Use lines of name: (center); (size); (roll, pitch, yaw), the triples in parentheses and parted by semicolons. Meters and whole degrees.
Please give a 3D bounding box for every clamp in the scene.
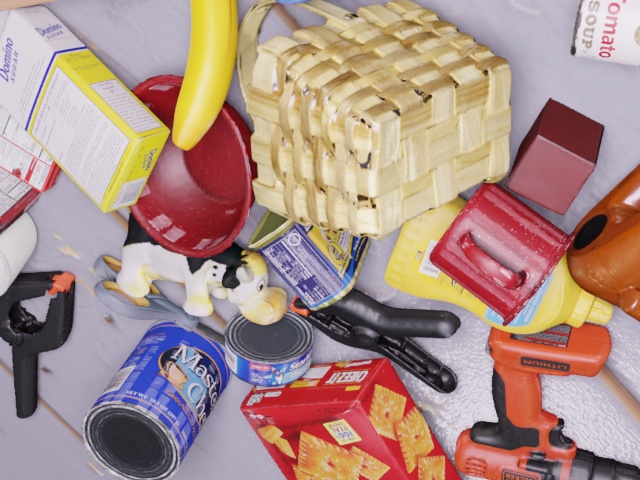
clamp: (0.056, 0.088, 0.991); (0.172, 0.039, 0.120); (17, 141, 28)
clamp: (-0.321, 0.103, 1.147); (0.210, 0.036, 0.164); (-31, 107, 32)

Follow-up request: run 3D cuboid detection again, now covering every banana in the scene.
banana: (-0.097, -0.173, 0.856); (0.070, 0.037, 0.198); (-11, 83, 29)

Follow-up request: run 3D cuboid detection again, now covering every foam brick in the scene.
foam brick: (0.185, -0.066, 0.835); (0.051, 0.078, 0.053); (29, 126, 2)

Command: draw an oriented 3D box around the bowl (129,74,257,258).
bowl: (-0.106, -0.069, 0.934); (0.162, 0.055, 0.162); (14, 114, 33)

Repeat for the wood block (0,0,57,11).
wood block: (-0.192, -0.250, 0.828); (0.206, 0.090, 0.090); (-4, 162, 22)

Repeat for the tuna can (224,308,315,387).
tuna can: (-0.049, 0.101, 1.018); (0.086, 0.086, 0.034); (12, 125, 12)

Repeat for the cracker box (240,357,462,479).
cracker box: (0.040, 0.221, 1.047); (0.164, 0.072, 0.213); (-11, 117, 43)

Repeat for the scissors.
scissors: (-0.141, 0.081, 1.041); (0.202, 0.096, 0.016); (35, 106, 0)

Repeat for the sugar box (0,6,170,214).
sugar box: (-0.215, -0.116, 0.935); (0.176, 0.048, 0.093); (47, 128, 18)

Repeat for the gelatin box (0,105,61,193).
gelatin box: (-0.281, -0.098, 1.012); (0.089, 0.030, 0.073); (32, 124, -1)

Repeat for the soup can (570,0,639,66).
soup can: (0.237, -0.157, 0.766); (0.102, 0.068, 0.068); (12, 124, 13)

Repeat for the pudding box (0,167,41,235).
pudding box: (-0.335, -0.056, 1.021); (0.113, 0.090, 0.039); (33, 124, -1)

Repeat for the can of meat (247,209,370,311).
can of meat: (-0.006, 0.001, 0.932); (0.058, 0.102, 0.084); (-32, 108, 31)

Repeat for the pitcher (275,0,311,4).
pitcher: (-0.033, -0.294, 0.737); (0.145, 0.149, 0.242); (-23, 115, 15)

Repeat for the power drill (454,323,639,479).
power drill: (0.218, 0.162, 0.977); (0.184, 0.057, 0.188); (8, 123, 15)

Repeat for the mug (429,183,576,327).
mug: (0.137, 0.010, 0.827); (0.081, 0.117, 0.093); (37, 110, 7)

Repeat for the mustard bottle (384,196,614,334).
mustard bottle: (0.158, 0.028, 0.915); (0.191, 0.058, 0.096); (22, 117, 6)

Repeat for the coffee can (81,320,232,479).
coffee can: (-0.159, 0.158, 1.059); (0.103, 0.140, 0.103); (9, 123, 14)
